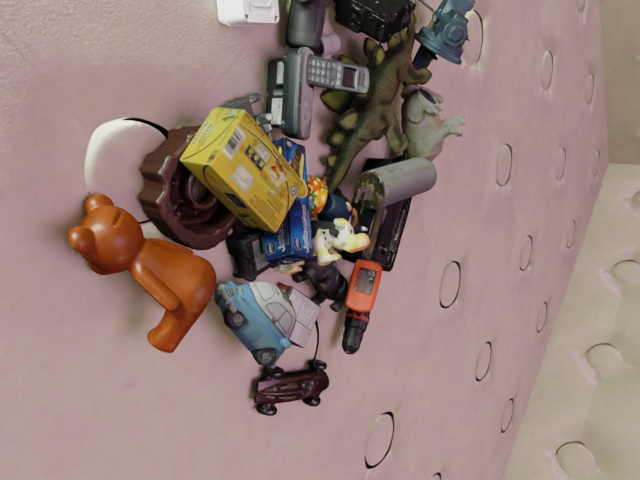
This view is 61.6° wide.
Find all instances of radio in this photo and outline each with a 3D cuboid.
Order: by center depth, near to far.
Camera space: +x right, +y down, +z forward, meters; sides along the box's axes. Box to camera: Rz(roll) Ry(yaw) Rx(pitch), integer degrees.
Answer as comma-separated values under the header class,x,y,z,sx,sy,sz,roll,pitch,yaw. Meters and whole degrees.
class,x,y,z,sx,sy,sz,roll,pitch,yaw
radio,0.128,-0.051,1.167,0.131,0.073,0.229,29,76,-49

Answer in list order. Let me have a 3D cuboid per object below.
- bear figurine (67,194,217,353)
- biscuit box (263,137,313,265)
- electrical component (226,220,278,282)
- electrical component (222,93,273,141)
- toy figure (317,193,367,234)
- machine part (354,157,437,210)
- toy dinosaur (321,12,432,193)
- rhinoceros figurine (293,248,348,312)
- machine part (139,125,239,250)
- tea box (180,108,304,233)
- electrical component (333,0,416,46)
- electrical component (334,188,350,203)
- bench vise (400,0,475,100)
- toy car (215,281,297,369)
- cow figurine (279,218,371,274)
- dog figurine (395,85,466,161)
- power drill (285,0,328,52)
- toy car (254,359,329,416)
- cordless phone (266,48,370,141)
class,x,y,z,sx,sy,sz,roll,pitch,yaw
bear figurine,-0.240,0.041,0.700,0.195,0.120,0.132,29,118,-26
biscuit box,-0.056,-0.062,0.882,0.059,0.063,0.202,15,65,-53
electrical component,-0.114,0.000,0.889,0.075,0.048,0.119,-28,121,-47
electrical component,-0.117,-0.181,0.842,0.102,0.045,0.078,-36,127,-42
toy figure,0.042,-0.043,1.028,0.154,0.064,0.058,35,65,-59
machine part,0.155,-0.116,1.072,0.243,0.079,0.079,-19,113,-40
toy dinosaur,0.092,-0.254,1.057,0.198,0.105,0.471,24,84,-44
rhinoceros figurine,0.009,0.052,1.038,0.112,0.073,0.190,-50,134,-31
machine part,-0.177,-0.076,0.782,0.179,0.056,0.179,-19,114,-49
tea box,-0.105,-0.096,0.766,0.098,0.068,0.169,-61,142,-19
electrical component,0.093,-0.427,0.989,0.115,0.134,0.058,-46,165,-38
electrical component,0.041,-0.058,1.096,0.063,0.021,0.093,-58,138,-26
bench vise,0.245,-0.422,1.177,0.129,0.224,0.240,19,121,-21
toy car,-0.094,0.121,0.876,0.103,0.109,0.161,-34,122,-6
cow figurine,0.000,-0.003,0.937,0.068,0.167,0.098,8,65,-77
dog figurine,0.205,-0.229,1.197,0.172,0.190,0.121,48,35,4
power drill,-0.019,-0.423,0.832,0.207,0.086,0.231,-106,-155,-80
toy car,-0.049,0.284,1.039,0.202,0.053,0.089,11,93,-54
cordless phone,0.006,-0.241,0.915,0.184,0.089,0.146,-3,101,-36
